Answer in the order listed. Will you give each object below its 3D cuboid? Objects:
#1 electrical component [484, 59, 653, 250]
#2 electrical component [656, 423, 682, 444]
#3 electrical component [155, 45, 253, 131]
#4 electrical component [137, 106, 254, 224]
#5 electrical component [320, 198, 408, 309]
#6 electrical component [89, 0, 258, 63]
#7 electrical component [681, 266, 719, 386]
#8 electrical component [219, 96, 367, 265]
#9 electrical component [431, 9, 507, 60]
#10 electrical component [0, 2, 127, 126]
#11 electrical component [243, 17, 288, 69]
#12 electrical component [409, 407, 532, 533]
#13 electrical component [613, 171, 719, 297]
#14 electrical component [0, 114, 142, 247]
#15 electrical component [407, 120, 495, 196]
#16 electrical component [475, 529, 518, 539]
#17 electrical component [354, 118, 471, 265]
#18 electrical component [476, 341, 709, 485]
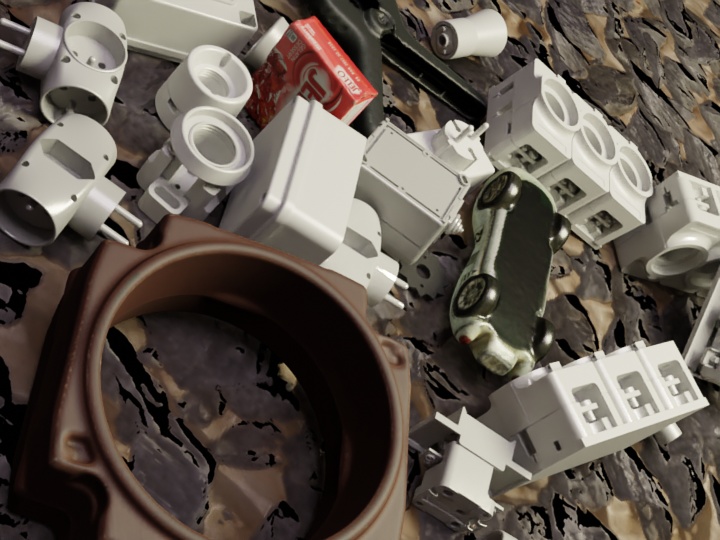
[{"bbox_3d":[0.183,-0.101,0.933,0.150,0.062,0.089,35,44,-27],"label":"electrical component"},{"bbox_3d":[0.231,0.108,0.855,0.043,0.043,0.062,-24,78,-45],"label":"electrical component"},{"bbox_3d":[-0.107,-0.122,0.746,0.055,0.047,0.055,21,50,-26],"label":"electrical component"},{"bbox_3d":[-0.105,-0.070,0.704,0.058,0.057,0.078,42,44,-7],"label":"electrical component"},{"bbox_3d":[0.000,0.000,0.748,0.079,0.043,0.077,31,46,-18],"label":"electrical component"},{"bbox_3d":[-0.138,-0.209,0.777,0.109,0.056,0.108,9,55,-34],"label":"electrical component"},{"bbox_3d":[0.331,0.043,0.916,0.079,0.121,0.063,18,7,-28],"label":"electrical component"},{"bbox_3d":[-0.047,-0.051,0.722,0.057,0.078,0.113,32,46,-21],"label":"electrical component"},{"bbox_3d":[0.097,-0.212,0.977,0.065,0.044,0.044,-18,73,-39],"label":"electrical component"},{"bbox_3d":[-0.194,-0.138,0.690,0.079,0.044,0.077,21,50,-26],"label":"electrical component"},{"bbox_3d":[-0.051,-0.154,0.819,0.065,0.044,0.044,43,43,-13],"label":"electrical component"},{"bbox_3d":[0.067,0.133,0.708,0.081,0.042,0.063,34,46,-13],"label":"electrical component"},{"bbox_3d":[0.316,-0.023,0.981,0.150,0.089,0.061,15,53,-31],"label":"electrical component"},{"bbox_3d":[-0.168,-0.044,0.645,0.079,0.043,0.077,37,44,-12],"label":"electrical component"},{"bbox_3d":[0.071,-0.092,0.845,0.083,0.076,0.047,-15,71,-44],"label":"electrical component"},{"bbox_3d":[0.088,0.200,0.667,0.057,0.058,0.078,49,43,-4],"label":"electrical component"},{"bbox_3d":[0.032,-0.051,0.789,0.096,0.061,0.061,36,44,-2],"label":"electrical component"},{"bbox_3d":[0.164,0.100,0.773,0.150,0.089,0.061,-8,66,-41],"label":"electrical component"}]
